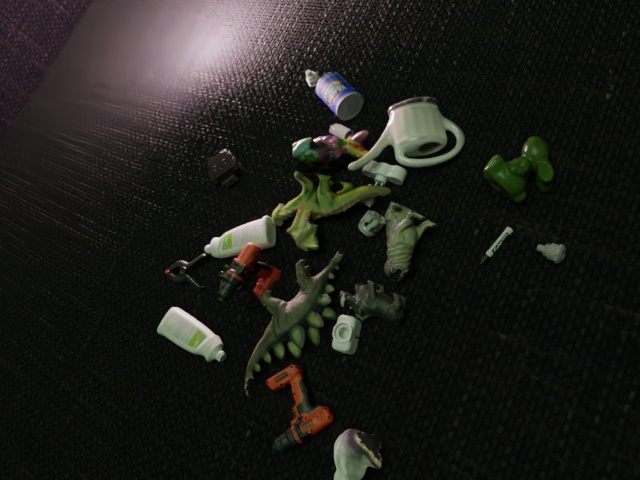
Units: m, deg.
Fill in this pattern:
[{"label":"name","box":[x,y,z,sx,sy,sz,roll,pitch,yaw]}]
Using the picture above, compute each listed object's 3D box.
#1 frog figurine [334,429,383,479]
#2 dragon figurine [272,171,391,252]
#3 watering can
[{"label":"frog figurine","box":[0.068,0.542,1.233,0.158,0.121,0.139,-51,23,9]},{"label":"dragon figurine","box":[0.005,-0.078,1.547,0.412,0.121,0.244,14,82,40]},{"label":"watering can","box":[0.246,-0.310,1.520,0.347,0.102,0.229,-7,64,3]}]
